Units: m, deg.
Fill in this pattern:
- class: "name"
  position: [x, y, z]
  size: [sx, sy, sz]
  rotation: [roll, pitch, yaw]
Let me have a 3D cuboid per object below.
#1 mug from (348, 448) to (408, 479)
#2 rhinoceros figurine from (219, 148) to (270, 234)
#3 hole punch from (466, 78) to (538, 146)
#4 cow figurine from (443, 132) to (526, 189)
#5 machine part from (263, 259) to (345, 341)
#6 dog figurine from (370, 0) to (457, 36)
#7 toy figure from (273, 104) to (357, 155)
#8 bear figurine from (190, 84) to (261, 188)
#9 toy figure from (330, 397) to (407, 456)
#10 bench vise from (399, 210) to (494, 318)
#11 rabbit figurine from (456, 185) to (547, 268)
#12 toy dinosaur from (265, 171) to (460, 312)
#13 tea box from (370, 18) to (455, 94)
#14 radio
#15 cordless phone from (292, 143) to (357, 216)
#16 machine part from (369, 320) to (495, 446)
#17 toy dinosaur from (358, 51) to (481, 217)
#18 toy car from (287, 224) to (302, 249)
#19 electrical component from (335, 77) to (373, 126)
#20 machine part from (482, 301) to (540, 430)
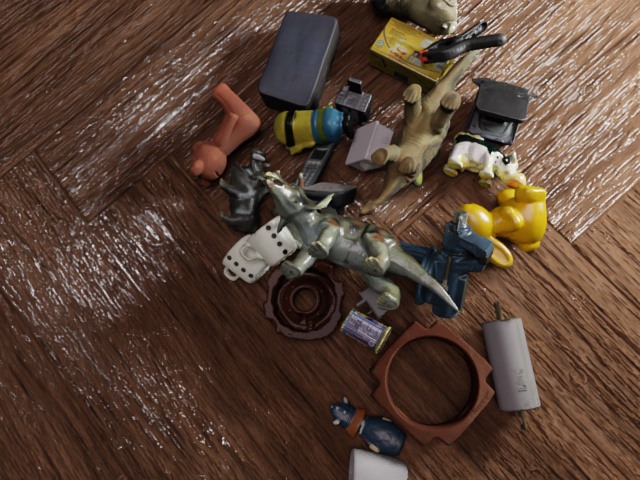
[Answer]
- class: "mug"
  position: [0.109, 0.454, 1.012]
  size: [0.107, 0.080, 0.109]
  rotation: [4, 74, 0]
- class: "rhinoceros figurine"
  position: [-0.160, -0.108, 1.178]
  size: [0.112, 0.073, 0.190]
  rotation: [5, 78, 10]
- class: "hole punch"
  position: [0.380, -0.273, 1.149]
  size: [0.142, 0.092, 0.116]
  rotation: [16, 58, 11]
- class: "cow figurine"
  position: [0.355, -0.165, 1.131]
  size: [0.167, 0.068, 0.098]
  rotation: [19, 74, 10]
- class: "machine part"
  position: [-0.031, 0.125, 1.117]
  size: [0.179, 0.056, 0.179]
  rotation: [-1, 78, 6]
- class: "dog figurine"
  position: [0.207, -0.514, 1.201]
  size: [0.191, 0.121, 0.172]
  rotation: [-4, 48, 11]
- class: "toy figure"
  position: [-0.014, -0.248, 1.171]
  size: [0.180, 0.089, 0.082]
  rotation: [-3, 37, 25]
- class: "bear figurine"
  position: [-0.228, -0.224, 1.194]
  size: [0.196, 0.120, 0.132]
  rotation: [-45, 72, 1]
- class: "toy figure"
  position: [0.090, 0.365, 1.045]
  size: [0.155, 0.064, 0.057]
  rotation: [23, 118, 16]
- class: "bench vise"
  position: [0.205, 0.037, 1.052]
  size: [0.241, 0.223, 0.129]
  rotation: [14, 34, 24]
- class: "rabbit figurine"
  position: [0.349, -0.030, 1.074]
  size: [0.173, 0.122, 0.162]
  rotation: [-1, 99, -13]
- class: "toy dinosaur"
  position: [0.066, 0.010, 1.000]
  size: [0.405, 0.131, 0.192]
  rotation: [24, 42, -3]
- class: "tea box"
  position: [0.206, -0.408, 1.202]
  size: [0.170, 0.068, 0.098]
  rotation: [33, 81, 13]
- class: "radio"
  position: [-0.047, -0.404, 1.233]
  size: [0.131, 0.073, 0.229]
  rotation: [16, 78, 11]
- class: "cordless phone"
  position: [0.020, -0.140, 1.154]
  size: [0.147, 0.088, 0.184]
  rotation: [8, 62, 32]
- class: "machine part"
  position: [0.212, 0.272, 1.037]
  size: [0.201, 0.087, 0.201]
  rotation: [41, 84, 14]
- class: "toy dinosaur"
  position: [0.214, -0.233, 1.093]
  size: [0.105, 0.198, 0.471]
  rotation: [33, 83, 14]
- class: "toy car"
  position: [-0.002, -0.003, 1.142]
  size: [0.202, 0.056, 0.073]
  rotation: [18, 80, 11]
- class: "electrical component"
  position: [0.075, -0.300, 1.169]
  size: [0.075, 0.119, 0.047]
  rotation: [21, 81, 9]
- class: "machine part"
  position: [0.364, 0.237, 1.028]
  size: [0.079, 0.079, 0.243]
  rotation: [-9, 76, 5]
